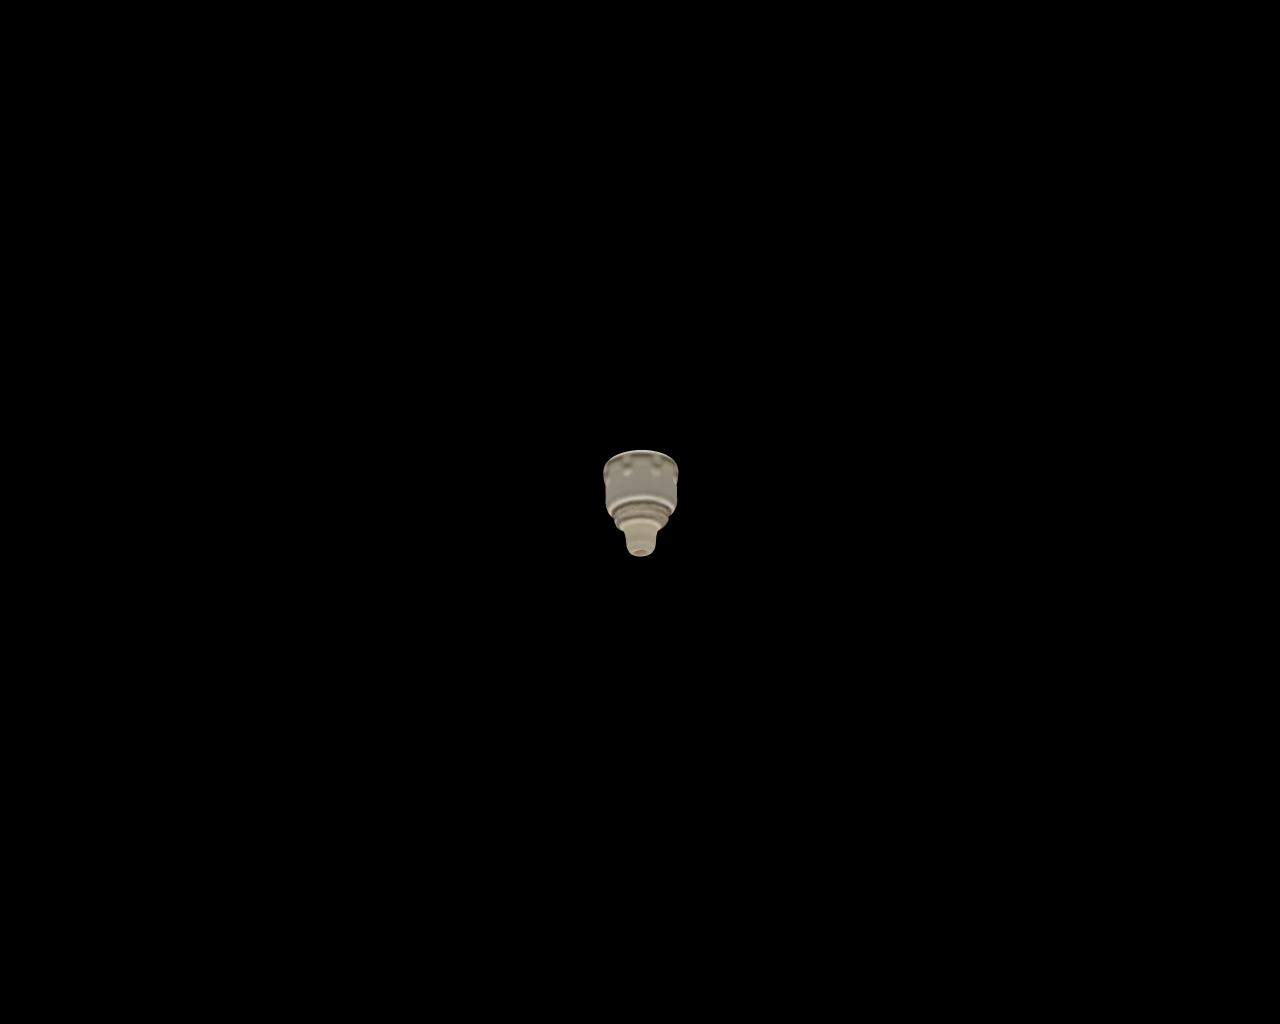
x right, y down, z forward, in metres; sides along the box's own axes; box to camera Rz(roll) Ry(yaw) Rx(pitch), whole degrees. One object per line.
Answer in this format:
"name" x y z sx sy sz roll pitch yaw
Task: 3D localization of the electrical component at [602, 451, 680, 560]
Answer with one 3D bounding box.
"electrical component" 0.001 -0.003 0.650 0.048 0.062 0.048 0 -24 0
